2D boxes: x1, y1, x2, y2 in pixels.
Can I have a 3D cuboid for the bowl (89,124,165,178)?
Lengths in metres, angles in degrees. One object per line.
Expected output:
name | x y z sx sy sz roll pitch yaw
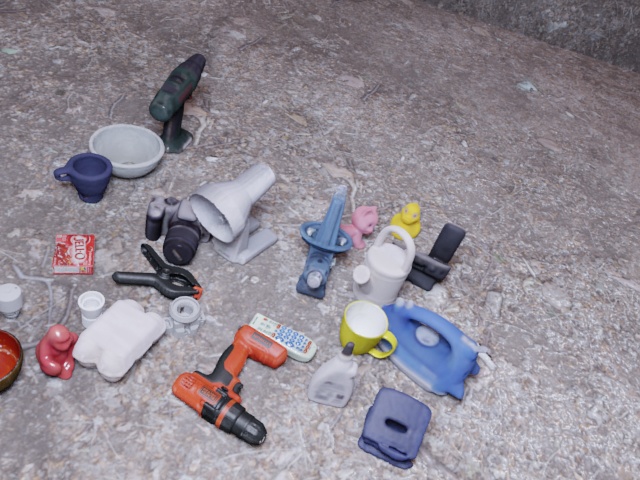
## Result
bowl | -0.453 -0.197 1.347 0.167 0.075 0.167 11 43 -10

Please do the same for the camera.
camera | -0.300 -0.024 1.205 0.143 0.101 0.137 13 43 -8

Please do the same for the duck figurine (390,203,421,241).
duck figurine | 0.227 -0.058 1.450 0.077 0.086 0.105 30 43 12

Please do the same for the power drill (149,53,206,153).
power drill | -0.353 -0.333 1.426 0.075 0.208 0.230 20 42 1

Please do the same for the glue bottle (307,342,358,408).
glue bottle | 0.033 0.233 1.009 0.078 0.173 0.037 16 42 -4

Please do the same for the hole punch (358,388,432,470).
hole punch | 0.133 0.330 1.007 0.108 0.091 0.101 24 42 5

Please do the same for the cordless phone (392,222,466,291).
cordless phone | 0.245 0.013 1.309 0.147 0.185 0.094 22 42 3

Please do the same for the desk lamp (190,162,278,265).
desk lamp | -0.172 -0.054 1.201 0.117 0.213 0.204 36 45 17

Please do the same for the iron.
iron | 0.207 0.190 1.144 0.257 0.141 0.119 35 44 16

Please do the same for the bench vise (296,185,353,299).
bench vise | 0.023 0.005 1.207 0.122 0.220 0.207 5 44 -15

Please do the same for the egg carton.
egg carton | -0.349 0.173 1.005 0.107 0.069 0.150 28 43 9

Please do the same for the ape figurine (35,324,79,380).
ape figurine | -0.434 0.177 0.952 0.076 0.092 0.078 32 44 14

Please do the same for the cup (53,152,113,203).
cup | -0.509 -0.125 1.235 0.118 0.095 0.091 -14 52 -31

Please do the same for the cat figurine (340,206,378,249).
cat figurine | 0.084 -0.037 1.350 0.128 0.118 0.067 -10 50 -29

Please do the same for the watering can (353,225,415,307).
watering can | 0.140 0.056 1.218 0.101 0.194 0.173 28 43 10
